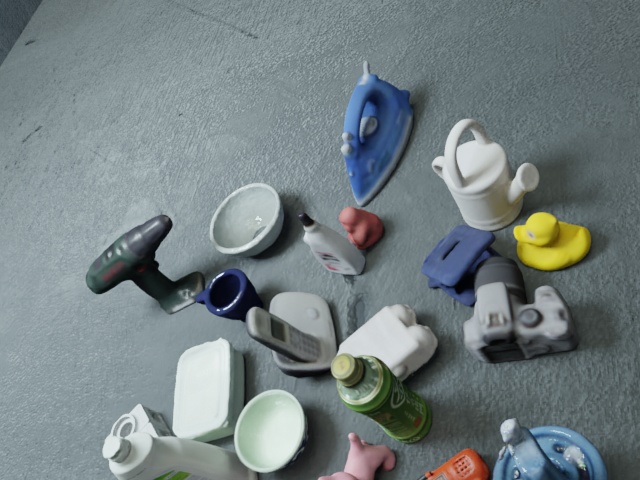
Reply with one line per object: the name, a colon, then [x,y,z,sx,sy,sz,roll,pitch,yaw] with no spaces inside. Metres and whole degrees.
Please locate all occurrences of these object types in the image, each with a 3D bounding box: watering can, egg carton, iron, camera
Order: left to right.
iron: [0.086,-0.207,1.088,0.118,0.142,0.258,0,59,33]
egg carton: [0.098,0.170,0.859,0.150,0.070,0.107,-41,46,1]
watering can: [0.246,-0.105,0.873,0.172,0.195,0.101,-3,57,32]
camera: [0.265,0.086,0.790,0.142,0.101,0.137,-14,52,25]

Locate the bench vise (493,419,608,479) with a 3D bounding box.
bench vise: [0.259,0.264,0.582,0.121,0.220,0.206,-47,46,-5]

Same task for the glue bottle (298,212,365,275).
glue bottle: [0.009,0.003,0.965,0.077,0.174,0.037,1,60,34]

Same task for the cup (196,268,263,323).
cup: [-0.160,0.115,1.050,0.117,0.095,0.091,-14,52,25]

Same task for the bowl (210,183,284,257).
bowl: [-0.135,-0.028,1.150,0.167,0.075,0.167,-17,51,22]

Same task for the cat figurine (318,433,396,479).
cat figurine: [0.040,0.320,0.756,0.067,0.118,0.128,-1,58,33]

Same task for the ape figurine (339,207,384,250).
ape figurine: [0.065,-0.028,1.007,0.076,0.092,0.078,-17,51,23]

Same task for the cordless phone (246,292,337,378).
cordless phone: [-0.053,0.129,0.907,0.094,0.186,0.147,-26,48,15]

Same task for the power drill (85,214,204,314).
power drill: [-0.327,0.057,1.121,0.229,0.209,0.075,-28,48,14]

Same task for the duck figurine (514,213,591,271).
duck figurine: [0.330,-0.007,0.824,0.104,0.086,0.077,-8,55,29]

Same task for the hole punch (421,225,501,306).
hole punch: [0.210,0.030,0.872,0.109,0.091,0.100,-48,46,-6]
